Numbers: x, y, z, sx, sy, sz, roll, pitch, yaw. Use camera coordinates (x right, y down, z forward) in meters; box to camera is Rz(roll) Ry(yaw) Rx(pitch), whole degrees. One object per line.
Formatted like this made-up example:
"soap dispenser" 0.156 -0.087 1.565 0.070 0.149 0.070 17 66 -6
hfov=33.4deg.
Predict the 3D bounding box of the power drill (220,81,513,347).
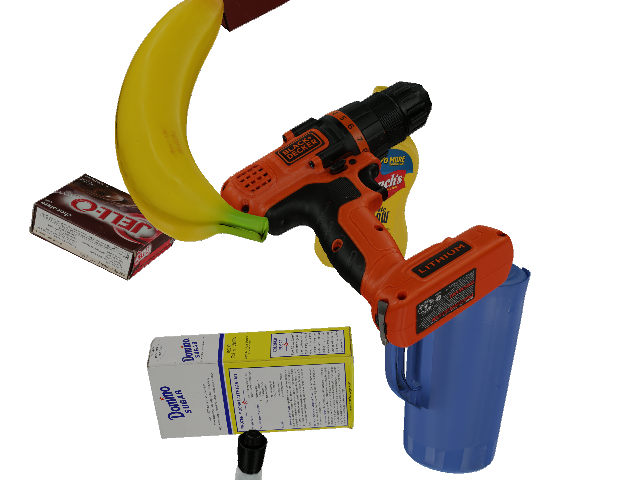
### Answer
"power drill" 0.048 -0.025 0.761 0.184 0.057 0.188 -33 54 -17

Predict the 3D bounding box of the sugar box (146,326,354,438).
"sugar box" -0.058 0.125 0.942 0.176 0.093 0.048 -1 37 2

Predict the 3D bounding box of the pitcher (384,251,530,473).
"pitcher" 0.149 0.138 1.216 0.149 0.243 0.145 7 17 8

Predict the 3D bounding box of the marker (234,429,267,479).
"marker" -0.049 0.173 0.706 0.020 0.121 0.020 6 31 -4

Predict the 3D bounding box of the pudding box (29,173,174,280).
"pudding box" -0.206 -0.014 1.021 0.113 0.039 0.090 23 27 11

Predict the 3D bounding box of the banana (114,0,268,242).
"banana" -0.075 -0.065 0.570 0.069 0.198 0.037 -4 -40 -11

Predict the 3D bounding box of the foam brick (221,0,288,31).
"foam brick" -0.066 -0.228 0.928 0.078 0.051 0.053 -32 48 -15

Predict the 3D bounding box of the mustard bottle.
"mustard bottle" 0.052 -0.065 1.101 0.096 0.192 0.058 0 24 -16
